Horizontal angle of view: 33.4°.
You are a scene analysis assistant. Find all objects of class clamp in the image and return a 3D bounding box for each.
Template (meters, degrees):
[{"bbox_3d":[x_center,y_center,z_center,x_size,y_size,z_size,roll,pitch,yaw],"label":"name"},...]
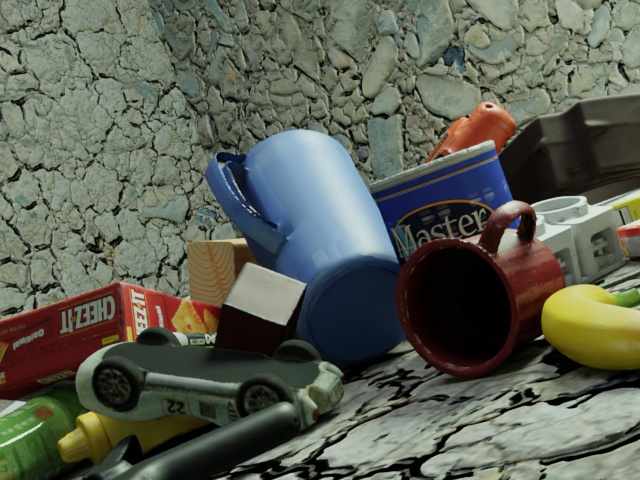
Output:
[{"bbox_3d":[-0.131,0.157,0.663,0.165,0.036,0.209,-19,3,43],"label":"clamp"}]

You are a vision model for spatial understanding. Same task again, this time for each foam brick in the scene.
[{"bbox_3d":[-0.048,0.067,0.821,0.053,0.051,0.078,-63,-9,-47],"label":"foam brick"}]

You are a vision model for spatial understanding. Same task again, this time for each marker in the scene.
[{"bbox_3d":[-0.097,0.090,0.936,0.020,0.020,0.121,-19,-13,25],"label":"marker"}]

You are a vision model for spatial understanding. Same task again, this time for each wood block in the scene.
[{"bbox_3d":[-0.032,0.040,1.165,0.205,0.091,0.090,-4,1,-39],"label":"wood block"}]

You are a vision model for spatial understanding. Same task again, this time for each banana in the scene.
[{"bbox_3d":[0.167,0.047,0.634,0.070,0.037,0.197,-22,2,10],"label":"banana"}]

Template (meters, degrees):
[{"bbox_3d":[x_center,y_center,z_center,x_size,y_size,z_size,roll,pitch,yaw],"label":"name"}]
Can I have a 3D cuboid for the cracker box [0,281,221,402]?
[{"bbox_3d":[-0.175,0.104,0.986,0.164,0.072,0.213,-19,-21,25],"label":"cracker box"}]

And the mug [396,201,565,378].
[{"bbox_3d":[0.115,0.027,0.715,0.093,0.117,0.081,29,27,32],"label":"mug"}]

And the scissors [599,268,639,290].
[{"bbox_3d":[0.275,0.011,0.826,0.202,0.016,0.096,-20,1,3],"label":"scissors"}]

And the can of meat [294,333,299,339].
[{"bbox_3d":[-0.006,0.085,1.051,0.102,0.057,0.084,-21,0,-15],"label":"can of meat"}]

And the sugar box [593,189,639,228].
[{"bbox_3d":[0.287,-0.018,1.031,0.176,0.048,0.093,-23,-1,30],"label":"sugar box"}]

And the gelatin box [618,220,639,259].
[{"bbox_3d":[0.305,-0.011,0.907,0.089,0.030,0.073,-20,1,-9],"label":"gelatin box"}]

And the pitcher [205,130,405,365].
[{"bbox_3d":[-0.006,0.001,0.964,0.149,0.145,0.243,-17,31,-7],"label":"pitcher"}]

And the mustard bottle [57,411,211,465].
[{"bbox_3d":[-0.120,0.133,0.866,0.191,0.058,0.096,-21,7,-27],"label":"mustard bottle"}]

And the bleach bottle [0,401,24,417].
[{"bbox_3d":[-0.284,0.187,1.019,0.103,0.068,0.250,-22,4,19],"label":"bleach bottle"}]

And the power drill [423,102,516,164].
[{"bbox_3d":[0.134,-0.064,1.128,0.184,0.057,0.187,-50,1,10],"label":"power drill"}]

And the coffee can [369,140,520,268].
[{"bbox_3d":[0.110,0.005,0.833,0.103,0.140,0.103,-20,2,1],"label":"coffee can"}]
